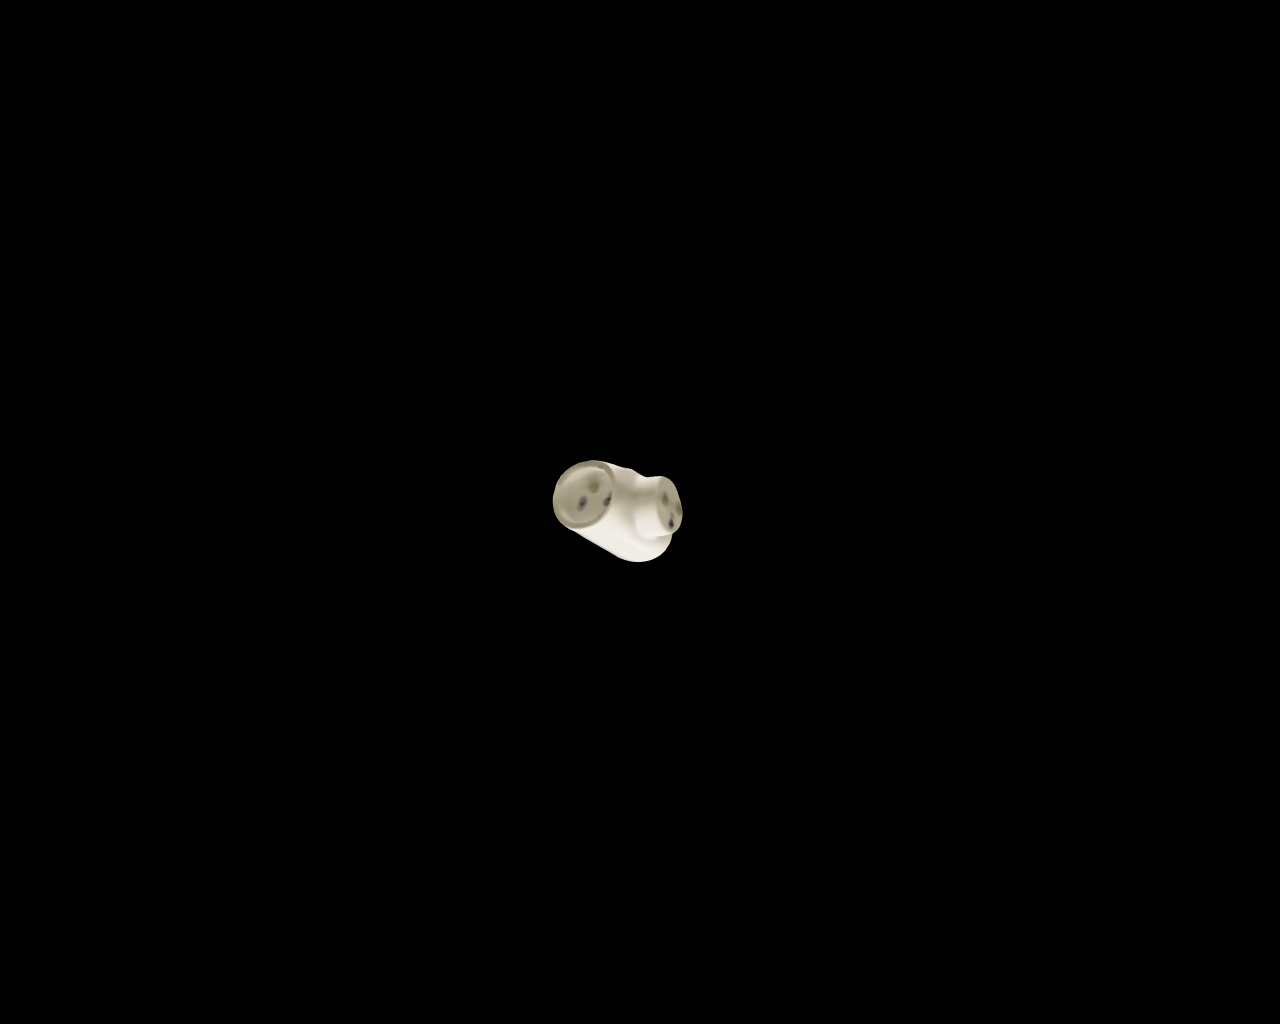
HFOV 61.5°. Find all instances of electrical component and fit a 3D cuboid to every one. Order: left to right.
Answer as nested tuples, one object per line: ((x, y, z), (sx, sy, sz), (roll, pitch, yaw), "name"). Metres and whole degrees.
((0.001, -0.003, 0.650), (0.079, 0.043, 0.077), (-10, -22, 26), "electrical component")
